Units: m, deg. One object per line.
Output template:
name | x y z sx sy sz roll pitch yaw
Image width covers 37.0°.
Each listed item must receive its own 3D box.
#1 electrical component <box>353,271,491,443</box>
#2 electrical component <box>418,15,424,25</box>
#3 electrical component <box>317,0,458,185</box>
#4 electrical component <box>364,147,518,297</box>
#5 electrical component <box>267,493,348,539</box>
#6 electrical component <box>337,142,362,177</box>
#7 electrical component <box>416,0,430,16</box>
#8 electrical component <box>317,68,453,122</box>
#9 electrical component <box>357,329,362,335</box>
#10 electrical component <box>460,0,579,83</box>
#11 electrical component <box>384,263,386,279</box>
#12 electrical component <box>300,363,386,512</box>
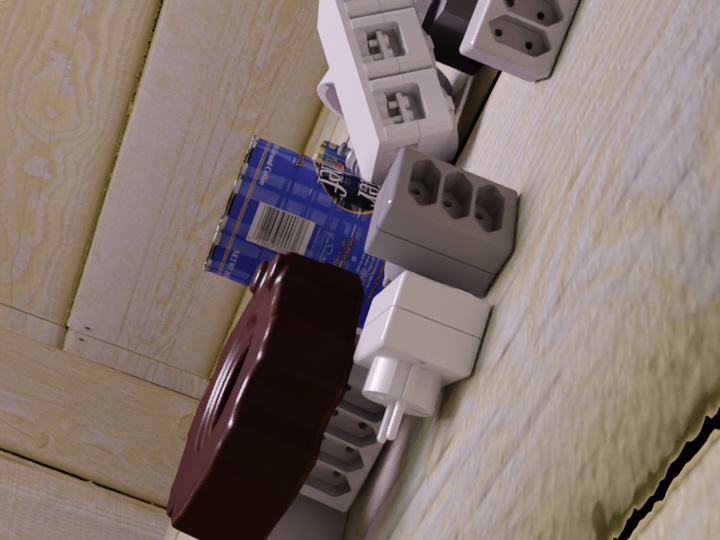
electrical component | 0.024 0.049 0.538 0.065 0.047 0.076 134 156 -72
electrical component | 0.066 -0.190 0.864 0.035 0.061 0.035 -159 90 -83
electrical component | 0.019 -0.145 0.788 0.089 0.062 0.150 103 152 -69
electrical component | 0.035 -0.012 0.559 0.047 0.066 0.076 -76 10 -46
electrical component | -0.051 0.183 0.678 0.113 0.057 0.078 -76 10 -45
electrical component | 0.017 -0.079 0.865 0.040 0.078 0.040 -54 -13 -19
electrical component | 0.072 -0.226 0.924 0.062 0.061 0.096 139 151 -75
electrical component | 0.026 -0.154 0.901 0.060 0.108 0.108 -64 6 -11
electrical component | 0.000 0.000 0.855 0.055 0.050 0.089 122 167 -56
electrical component | 0.093 -0.154 0.616 0.075 0.047 0.083 -135 66 -82
electrical component | 0.033 0.003 0.645 0.046 0.040 0.040 115 175 -79
electrical component | -0.011 0.091 0.665 0.083 0.047 0.075 -63 7 13
